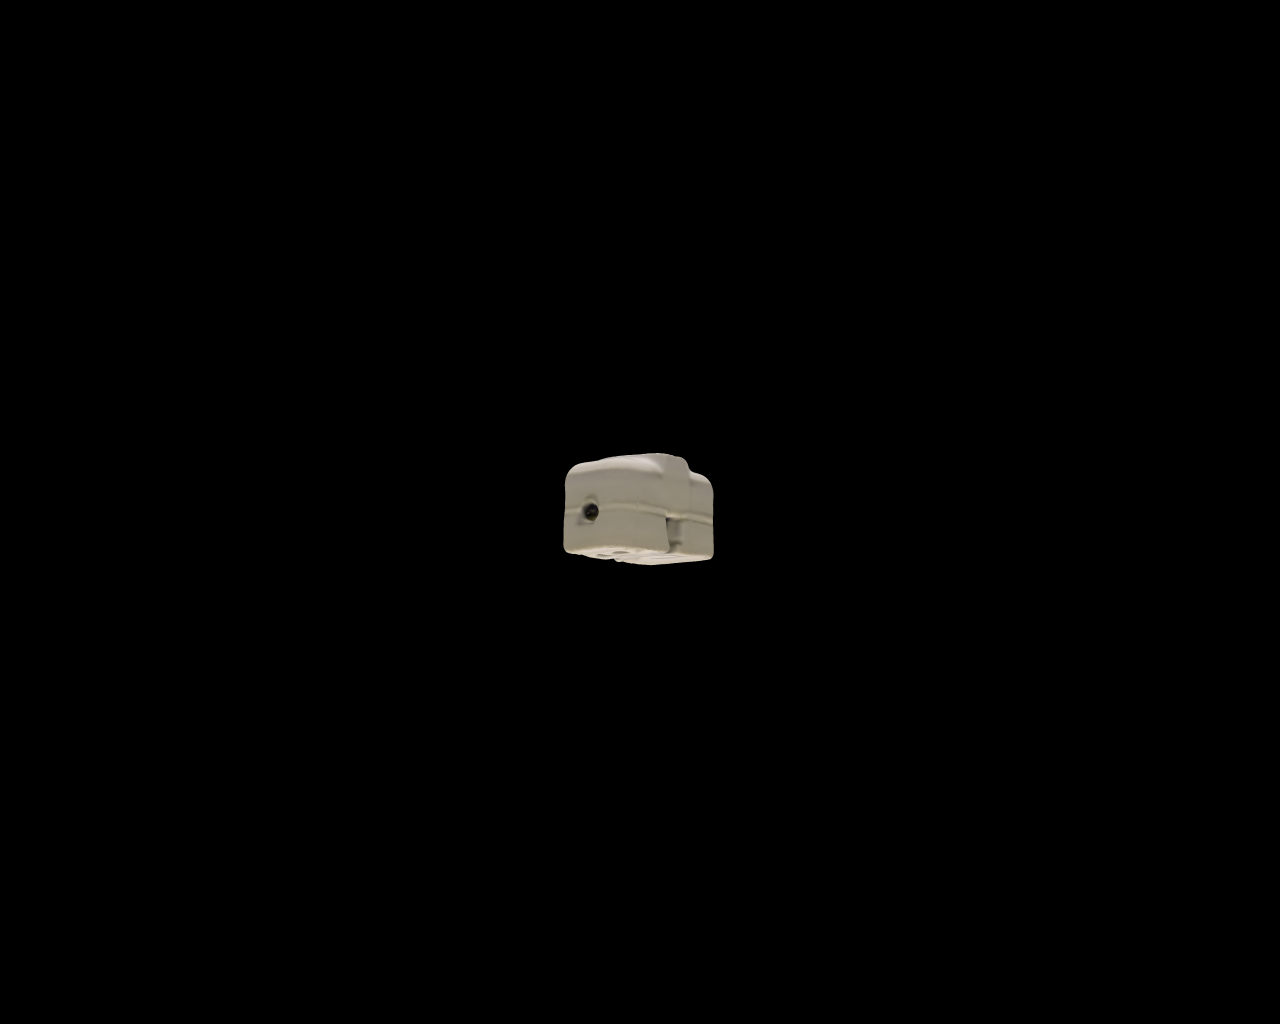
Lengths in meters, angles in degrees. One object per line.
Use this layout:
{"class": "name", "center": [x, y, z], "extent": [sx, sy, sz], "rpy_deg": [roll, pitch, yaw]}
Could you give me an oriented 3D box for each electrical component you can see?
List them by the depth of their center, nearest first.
{"class": "electrical component", "center": [0.001, -0.003, 0.650], "extent": [0.053, 0.059, 0.095], "rpy_deg": [-7, -11, 39]}
